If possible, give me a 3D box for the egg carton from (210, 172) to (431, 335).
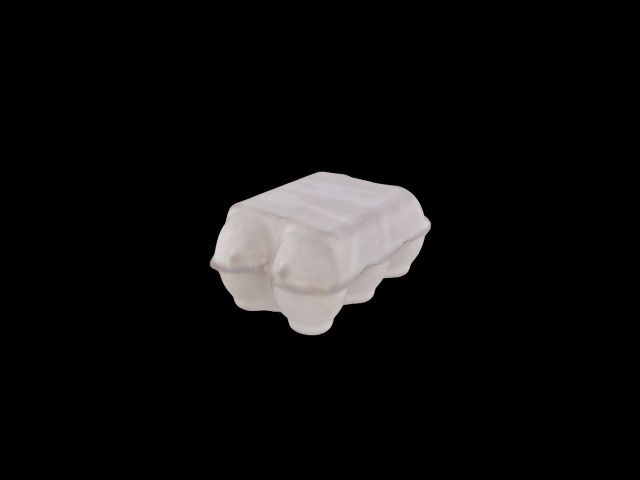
[{"bbox_3d":[0.004,0.001,0.400,0.107,0.069,0.151,17,29,33],"label":"egg carton"}]
